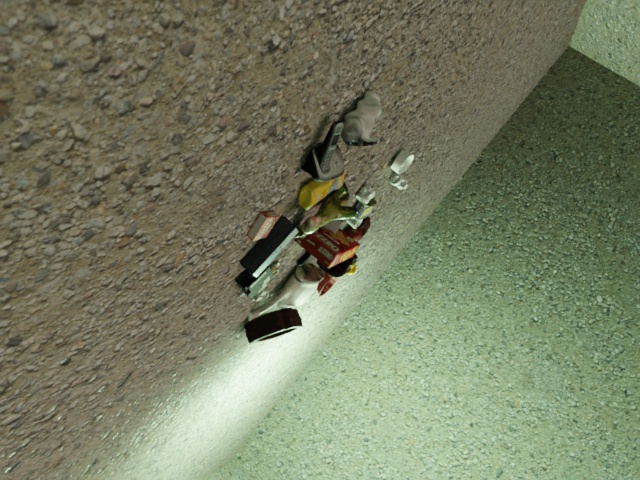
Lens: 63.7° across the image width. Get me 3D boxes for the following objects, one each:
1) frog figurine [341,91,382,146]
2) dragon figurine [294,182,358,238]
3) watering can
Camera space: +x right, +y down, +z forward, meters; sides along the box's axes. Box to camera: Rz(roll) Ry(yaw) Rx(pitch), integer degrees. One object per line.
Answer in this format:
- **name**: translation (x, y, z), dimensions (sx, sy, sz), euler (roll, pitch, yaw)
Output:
- **frog figurine**: translation (0.120, -0.354, 1.506), dimensions (0.138, 0.123, 0.158), euler (-11, 103, -51)
- **dragon figurine**: translation (0.005, -0.088, 1.753), dimensions (0.242, 0.122, 0.412), euler (-28, -175, 4)
- **watering can**: translation (-0.112, 0.205, 2.073), dimensions (0.349, 0.105, 0.220), euler (-11, 141, -52)
